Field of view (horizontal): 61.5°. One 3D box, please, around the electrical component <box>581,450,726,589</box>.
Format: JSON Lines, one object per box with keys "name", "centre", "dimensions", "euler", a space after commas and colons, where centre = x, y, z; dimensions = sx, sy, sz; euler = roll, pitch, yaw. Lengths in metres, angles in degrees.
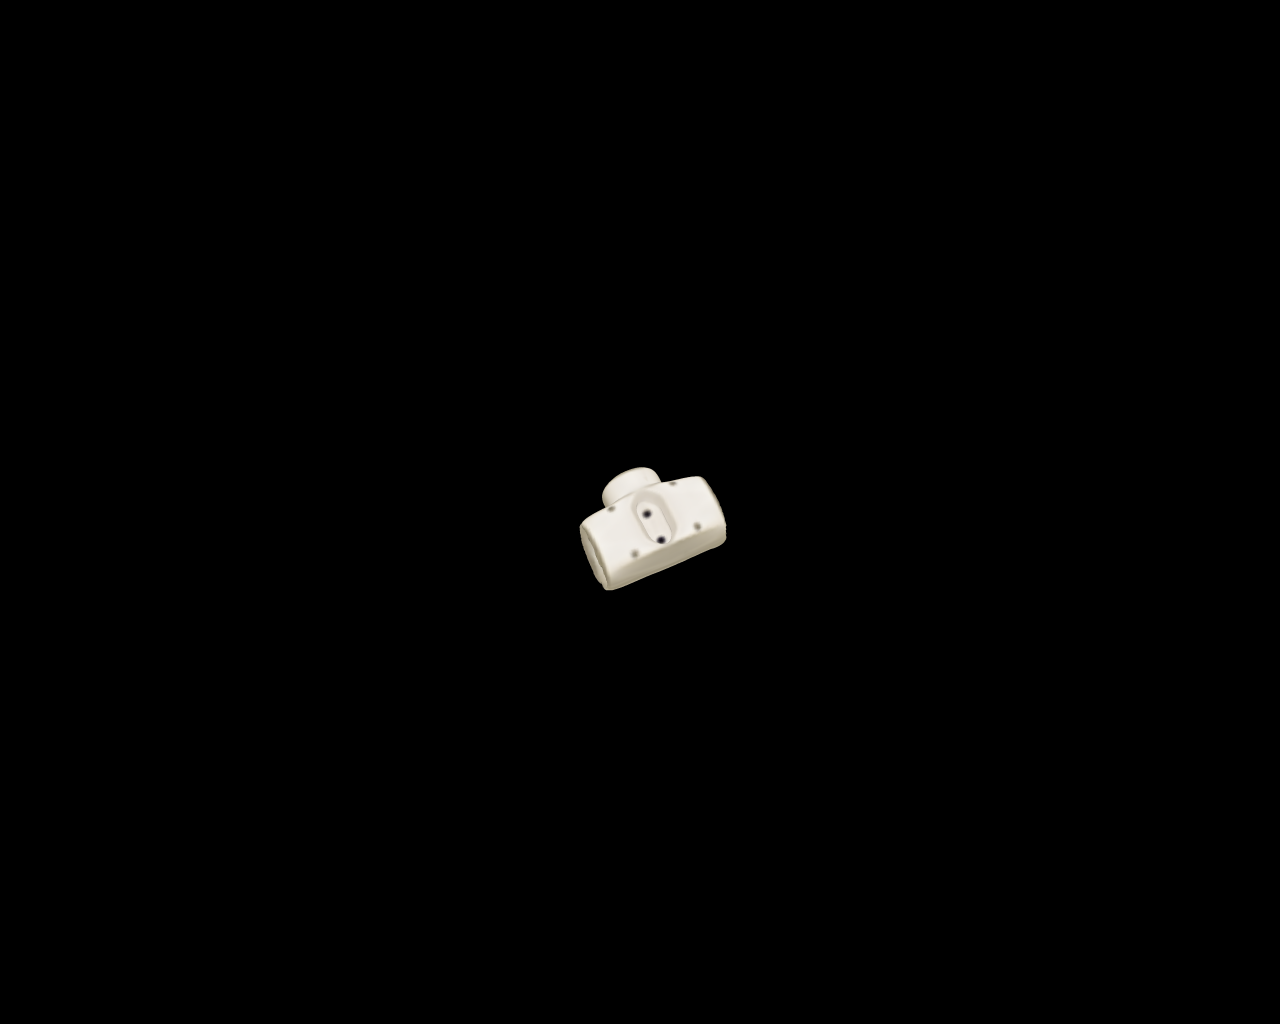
{"name": "electrical component", "centre": [0.001, -0.003, 0.650], "dimensions": [0.077, 0.079, 0.043], "euler": [-22, -25, -10]}
